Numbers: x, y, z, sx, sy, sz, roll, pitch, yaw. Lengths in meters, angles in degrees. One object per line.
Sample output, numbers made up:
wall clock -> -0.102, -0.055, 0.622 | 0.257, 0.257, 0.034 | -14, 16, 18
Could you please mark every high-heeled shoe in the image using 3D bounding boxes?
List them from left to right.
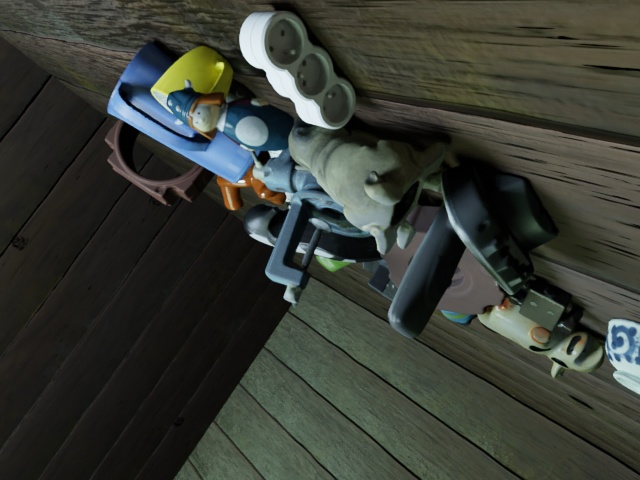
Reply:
high-heeled shoe -> -0.002, -0.003, 0.874 | 0.249, 0.086, 0.145 | 20, 162, -11

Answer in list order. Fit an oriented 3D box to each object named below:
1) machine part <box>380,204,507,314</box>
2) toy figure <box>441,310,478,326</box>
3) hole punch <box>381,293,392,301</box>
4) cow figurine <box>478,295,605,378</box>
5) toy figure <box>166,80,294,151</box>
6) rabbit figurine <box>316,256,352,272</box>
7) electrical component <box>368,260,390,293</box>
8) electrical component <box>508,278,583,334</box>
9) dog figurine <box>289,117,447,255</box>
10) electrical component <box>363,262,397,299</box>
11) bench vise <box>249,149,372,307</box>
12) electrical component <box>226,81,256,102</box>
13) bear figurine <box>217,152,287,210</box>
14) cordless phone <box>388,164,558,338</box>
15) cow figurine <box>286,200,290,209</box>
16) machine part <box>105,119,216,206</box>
machine part -> 0.164, 0.029, 0.705 | 0.179, 0.056, 0.179 | 22, 147, 15
toy figure -> 0.243, 0.094, 0.972 | 0.089, 0.082, 0.180 | 4, 147, 41
hole punch -> 0.188, 0.070, 1.112 | 0.142, 0.092, 0.115 | 33, 142, 37
cow figurine -> 0.342, 0.144, 0.842 | 0.195, 0.085, 0.127 | 28, 165, 29
toy figure -> -0.110, -0.149, 0.653 | 0.154, 0.064, 0.058 | 11, -178, -13
rabbit figurine -> 0.021, -0.040, 0.962 | 0.170, 0.121, 0.159 | 50, 168, -3
electrical component -> 0.127, 0.033, 0.927 | 0.075, 0.119, 0.048 | 37, 173, 2
electrical component -> 0.315, 0.087, 0.755 | 0.102, 0.045, 0.078 | 27, 142, 31
dog figurine -> 0.024, -0.082, 0.574 | 0.191, 0.121, 0.172 | 33, 178, 19
electrical component -> 0.143, 0.053, 1.030 | 0.134, 0.058, 0.114 | 27, 133, 36
bench vise -> -0.018, -0.035, 0.724 | 0.224, 0.240, 0.128 | 16, 162, 15
electrical component -> -0.118, -0.211, 0.801 | 0.094, 0.021, 0.063 | 36, 172, -8
bear figurine -> -0.107, -0.109, 1.018 | 0.196, 0.120, 0.131 | 27, 150, 37
cordless phone -> 0.149, 0.031, 0.547 | 0.089, 0.184, 0.146 | 19, 164, 48
cow figurine -> -0.035, -0.086, 1.101 | 0.098, 0.068, 0.167 | 39, 173, 7
machine part -> -0.300, -0.187, 1.064 | 0.201, 0.201, 0.087 | 34, 171, 7
